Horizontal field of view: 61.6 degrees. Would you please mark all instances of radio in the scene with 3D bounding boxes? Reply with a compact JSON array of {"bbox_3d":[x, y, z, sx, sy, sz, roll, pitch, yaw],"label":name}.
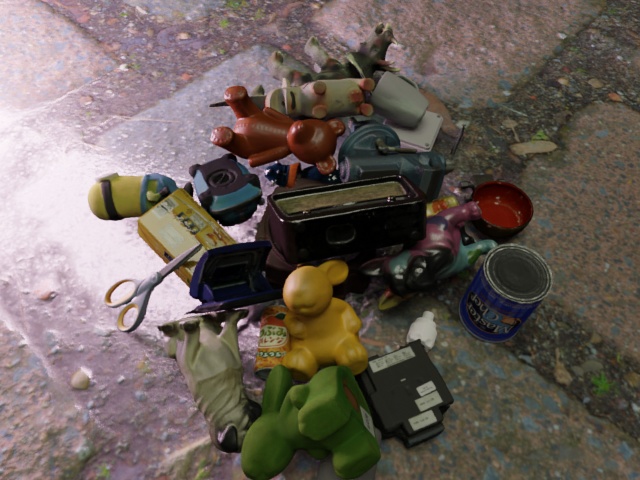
[{"bbox_3d":[0.041,-0.036,0.818,0.230,0.073,0.131,-11,24,-9],"label":"radio"}]

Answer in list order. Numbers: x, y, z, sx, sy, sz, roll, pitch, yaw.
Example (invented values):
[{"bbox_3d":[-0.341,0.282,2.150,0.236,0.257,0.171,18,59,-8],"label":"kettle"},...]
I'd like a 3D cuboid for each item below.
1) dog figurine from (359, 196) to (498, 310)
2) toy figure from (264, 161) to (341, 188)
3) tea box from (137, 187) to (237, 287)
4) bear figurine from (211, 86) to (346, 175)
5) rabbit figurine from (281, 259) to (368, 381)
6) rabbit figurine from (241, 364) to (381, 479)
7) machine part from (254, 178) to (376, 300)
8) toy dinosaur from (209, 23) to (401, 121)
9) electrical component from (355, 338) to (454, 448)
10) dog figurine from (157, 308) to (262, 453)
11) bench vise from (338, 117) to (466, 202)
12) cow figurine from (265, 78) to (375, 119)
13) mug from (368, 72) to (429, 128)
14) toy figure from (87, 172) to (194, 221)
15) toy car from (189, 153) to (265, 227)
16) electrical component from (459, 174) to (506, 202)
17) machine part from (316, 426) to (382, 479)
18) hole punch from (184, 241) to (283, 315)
[{"bbox_3d":[0.163,0.022,0.879,0.219,0.108,0.192,-29,17,-11],"label":"dog figurine"},{"bbox_3d":[-0.028,-0.113,1.013,0.155,0.057,0.064,9,49,9],"label":"toy figure"},{"bbox_3d":[-0.207,0.009,0.883,0.169,0.068,0.098,47,63,4],"label":"tea box"},{"bbox_3d":[-0.065,-0.181,0.919,0.196,0.131,0.120,10,76,25],"label":"bear figurine"},{"bbox_3d":[0.002,0.096,0.764,0.122,0.173,0.162,-5,47,18],"label":"rabbit figurine"},{"bbox_3d":[-0.032,0.229,0.683,0.170,0.121,0.159,-31,32,10],"label":"rabbit figurine"},{"bbox_3d":[-0.002,-0.003,0.921,0.201,0.087,0.201,13,54,6],"label":"machine part"},{"bbox_3d":[-0.011,-0.310,1.122,0.405,0.131,0.192,-36,64,-18],"label":"toy dinosaur"},{"bbox_3d":[0.124,0.227,0.785,0.115,0.058,0.134,-17,58,-12],"label":"electrical component"},{"bbox_3d":[-0.160,0.202,0.777,0.121,0.172,0.190,-8,88,-24],"label":"dog figurine"},{"bbox_3d":[0.122,-0.163,0.976,0.224,0.128,0.241,-14,41,-12],"label":"bench vise"},{"bbox_3d":[-0.008,-0.266,1.015,0.195,0.085,0.127,-9,17,-16],"label":"cow figurine"},{"bbox_3d":[0.161,-0.275,1.058,0.107,0.080,0.109,33,53,4],"label":"mug"},{"bbox_3d":[-0.319,-0.076,0.956,0.180,0.082,0.089,5,54,-3],"label":"toy figure"},{"bbox_3d":[-0.166,-0.077,0.951,0.109,0.102,0.162,-24,44,-19],"label":"toy car"},{"bbox_3d":[0.320,-0.097,1.043,0.094,0.021,0.063,-5,56,-8],"label":"electrical component"},{"bbox_3d":[0.029,0.326,0.698,0.079,0.079,0.243,14,55,6],"label":"machine part"},{"bbox_3d":[-0.127,0.058,0.790,0.142,0.116,0.092,-12,84,-37],"label":"hole punch"}]
